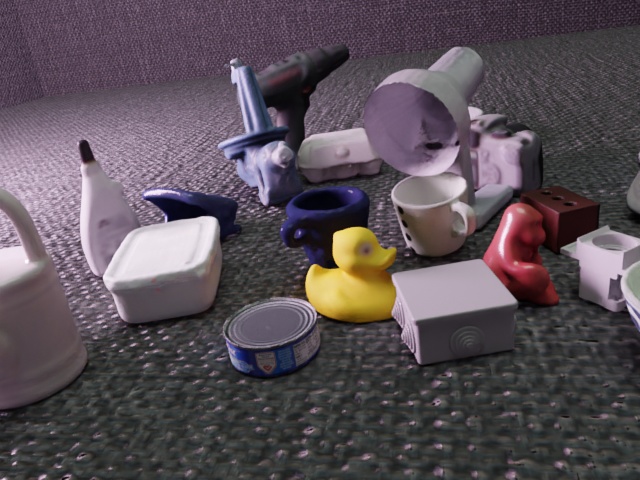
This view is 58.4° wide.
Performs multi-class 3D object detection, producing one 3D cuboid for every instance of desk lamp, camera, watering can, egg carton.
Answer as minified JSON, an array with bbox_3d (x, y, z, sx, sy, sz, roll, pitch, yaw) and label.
[{"bbox_3d":[0.153,-0.121,0.712,0.117,0.214,0.204,9,29,36],"label":"desk lamp"},{"bbox_3d":[0.277,-0.139,0.858,0.137,0.101,0.142,-24,28,-33],"label":"camera"},{"bbox_3d":[-0.281,0.044,0.500,0.101,0.194,0.172,-19,25,-24],"label":"watering can"},{"bbox_3d":[0.036,-0.149,1.003,0.150,0.069,0.107,-8,23,0],"label":"egg carton"}]

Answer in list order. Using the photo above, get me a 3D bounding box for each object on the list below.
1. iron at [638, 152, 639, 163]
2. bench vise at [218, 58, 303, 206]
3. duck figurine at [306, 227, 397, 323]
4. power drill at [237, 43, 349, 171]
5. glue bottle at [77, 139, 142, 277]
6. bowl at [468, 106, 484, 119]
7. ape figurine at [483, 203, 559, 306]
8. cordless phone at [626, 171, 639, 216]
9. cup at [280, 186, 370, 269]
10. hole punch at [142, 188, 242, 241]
[{"bbox_3d":[0.506,-0.141,0.731,0.119,0.141,0.257,-12,23,-9],"label":"iron"},{"bbox_3d":[-0.087,-0.179,0.922,0.122,0.220,0.206,-27,29,-36],"label":"bench vise"},{"bbox_3d":[0.033,0.028,0.569,0.104,0.086,0.078,3,25,24],"label":"duck figurine"},{"bbox_3d":[-0.036,-0.245,1.073,0.230,0.209,0.075,-19,25,-23],"label":"power drill"},{"bbox_3d":[-0.276,-0.043,0.729,0.078,0.173,0.037,-25,28,-34],"label":"glue bottle"},{"bbox_3d":[0.209,-0.188,1.028,0.167,0.075,0.167,-7,23,3],"label":"bowl"},{"bbox_3d":[0.193,0.010,0.550,0.075,0.092,0.078,7,28,32],"label":"ape figurine"},{"bbox_3d":[0.414,-0.100,0.612,0.094,0.185,0.147,-16,24,-17],"label":"cordless phone"},{"bbox_3d":[0.006,0.002,0.628,0.091,0.095,0.118,11,30,39],"label":"cup"},{"bbox_3d":[-0.178,-0.042,0.799,0.108,0.091,0.101,7,27,31],"label":"hole punch"}]
